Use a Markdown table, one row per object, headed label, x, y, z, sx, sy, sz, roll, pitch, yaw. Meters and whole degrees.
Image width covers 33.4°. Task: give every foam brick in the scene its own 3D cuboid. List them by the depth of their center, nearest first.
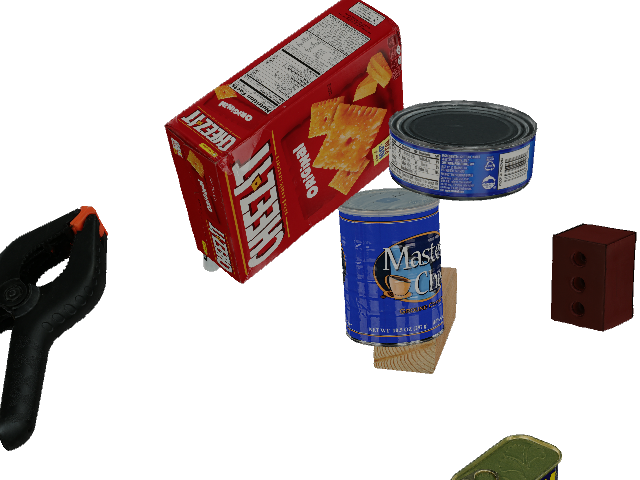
| label | x | y | z | sx | sy | sz | roll | pitch | yaw |
| --- | --- | --- | --- | --- | --- | --- | --- | --- | --- |
| foam brick | 0.230 | 0.030 | 0.900 | 0.053 | 0.078 | 0.051 | 12 | 22 | 42 |

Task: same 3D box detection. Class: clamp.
| label | x | y | z | sx | sy | sz | roll | pitch | yaw |
| --- | --- | --- | --- | --- | --- | --- | --- | --- | --- |
| clamp | -0.202 | 0.046 | 0.683 | 0.120 | 0.171 | 0.039 | 15 | -37 | 14 |

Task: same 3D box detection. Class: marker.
| label | x | y | z | sx | sy | sz | roll | pitch | yaw |
| --- | --- | --- | --- | --- | --- | --- | --- | --- | --- |
| marker | -0.123 | -0.015 | 1.198 | 0.020 | 0.121 | 0.020 | 2 | 42 | -2 |

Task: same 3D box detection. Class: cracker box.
| label | x | y | z | sx | sy | sz | roll | pitch | yaw |
| --- | --- | --- | --- | --- | --- | --- | --- | --- | --- |
| cracker box | -0.020 | -0.086 | 0.929 | 0.213 | 0.164 | 0.072 | -40 | 58 | -23 |

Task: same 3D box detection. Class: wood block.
| label | x | y | z | sx | sy | sz | roll | pitch | yaw |
| --- | --- | --- | --- | --- | --- | --- | --- | --- | --- |
| wood block | 0.146 | 0.114 | 1.608 | 0.091 | 0.090 | 0.205 | 4 | 20 | 14 |

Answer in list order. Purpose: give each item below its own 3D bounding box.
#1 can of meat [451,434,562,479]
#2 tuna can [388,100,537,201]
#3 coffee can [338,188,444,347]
| label | x | y | z | sx | sy | sz | roll | pitch | yaw |
| --- | --- | --- | --- | --- | --- | --- | --- | --- | --- |
| can of meat | 0.158 | 0.226 | 0.897 | 0.101 | 0.084 | 0.058 | -25 | 28 | -39 |
| tuna can | 0.083 | -0.054 | 0.626 | 0.086 | 0.034 | 0.086 | 0 | 25 | 0 |
| coffee can | 0.072 | 0.025 | 1.085 | 0.103 | 0.140 | 0.103 | -4 | 14 | 1 |
